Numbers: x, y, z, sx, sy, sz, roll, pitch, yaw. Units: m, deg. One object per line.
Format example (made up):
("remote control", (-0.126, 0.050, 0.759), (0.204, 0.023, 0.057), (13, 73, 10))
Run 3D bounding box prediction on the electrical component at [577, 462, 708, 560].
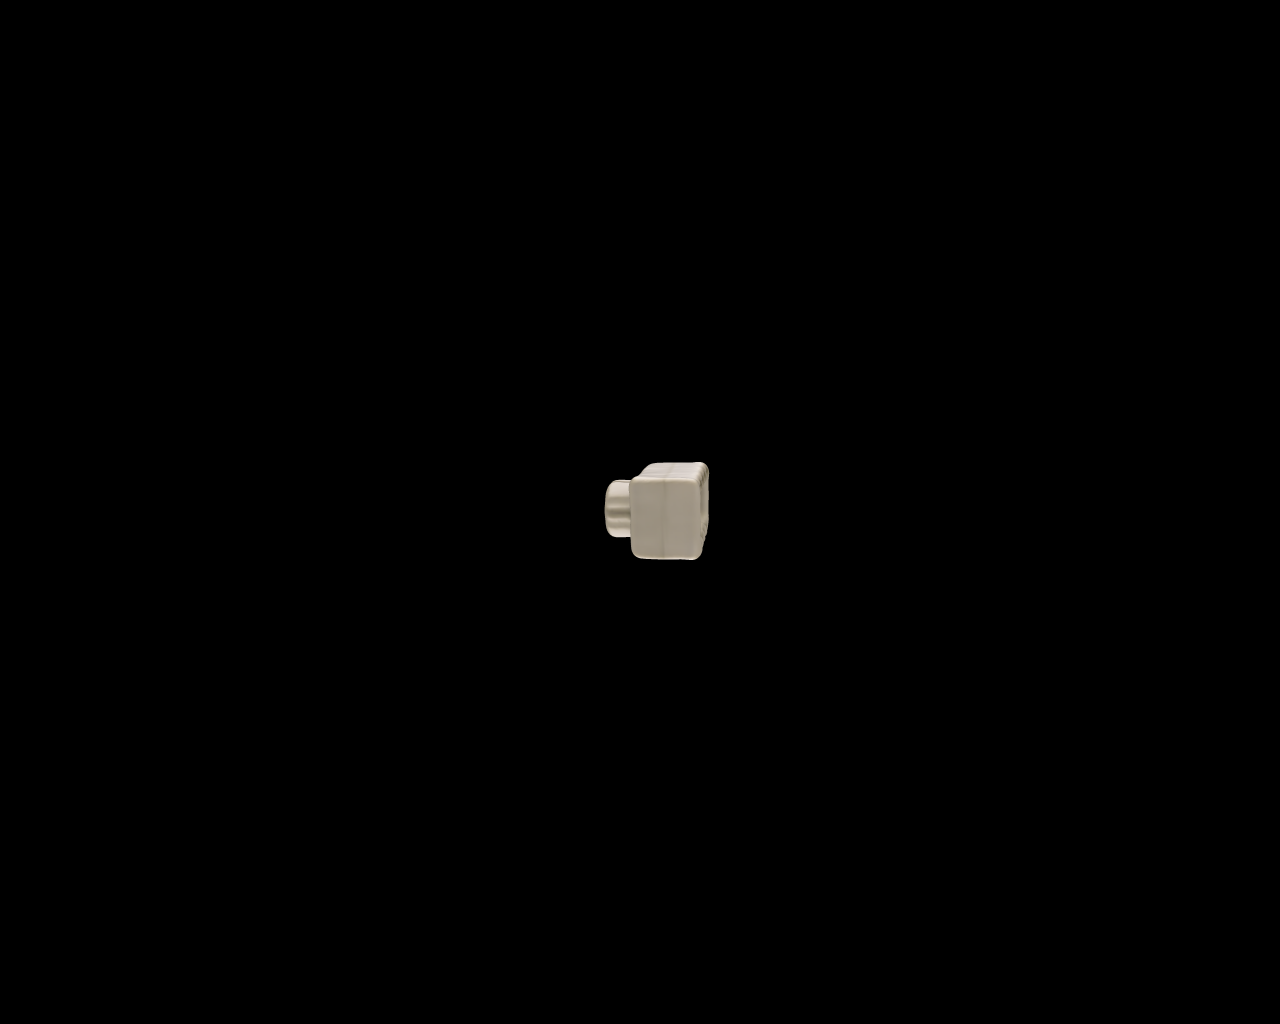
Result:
("electrical component", (0.001, -0.003, 0.650), (0.076, 0.047, 0.083), (1, 9, 7))
